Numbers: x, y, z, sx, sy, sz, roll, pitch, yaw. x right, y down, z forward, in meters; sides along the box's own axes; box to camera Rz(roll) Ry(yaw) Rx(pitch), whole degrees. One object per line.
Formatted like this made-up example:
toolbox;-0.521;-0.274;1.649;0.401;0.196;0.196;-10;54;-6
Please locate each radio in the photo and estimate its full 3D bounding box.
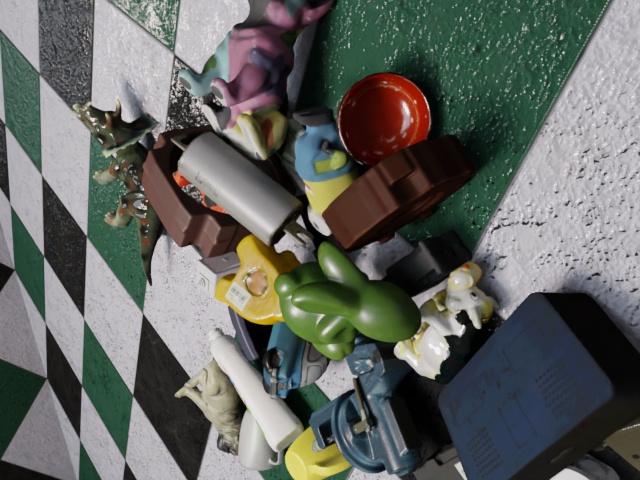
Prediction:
radio;0.225;0.167;0.574;0.131;0.073;0.229;-109;35;-43

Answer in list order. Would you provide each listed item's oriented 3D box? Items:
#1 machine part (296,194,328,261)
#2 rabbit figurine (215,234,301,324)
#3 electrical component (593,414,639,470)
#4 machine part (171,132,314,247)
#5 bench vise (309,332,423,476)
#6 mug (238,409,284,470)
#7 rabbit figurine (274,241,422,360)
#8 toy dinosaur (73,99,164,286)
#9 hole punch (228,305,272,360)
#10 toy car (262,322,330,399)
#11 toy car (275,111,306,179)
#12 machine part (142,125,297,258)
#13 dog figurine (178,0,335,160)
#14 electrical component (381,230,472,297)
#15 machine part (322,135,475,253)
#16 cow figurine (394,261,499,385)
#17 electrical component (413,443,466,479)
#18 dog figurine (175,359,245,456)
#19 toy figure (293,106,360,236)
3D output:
machine part;-0.002;-0.002;0.796;0.039;0.084;0.139;-26;74;9
rabbit figurine;-0.042;0.067;0.806;0.163;0.173;0.121;26;97;22
electrical component;0.319;0.185;0.534;0.078;0.045;0.102;34;135;0
machine part;-0.110;-0.071;0.743;0.243;0.079;0.079;39;132;6
bench vise;0.049;0.246;0.794;0.240;0.129;0.224;-46;66;41
mug;-0.112;0.382;1.042;0.110;0.081;0.107;7;99;51
rabbit figurine;0.038;0.067;0.642;0.170;0.121;0.159;2;147;45
toy dinosaur;-0.386;-0.110;1.155;0.192;0.131;0.404;-20;94;49
hole punch;-0.122;0.157;0.973;0.116;0.092;0.142;-29;85;52
toy car;-0.032;0.174;0.858;0.103;0.162;0.109;8;130;2
toy car;-0.056;-0.161;0.813;0.202;0.056;0.073;41;130;30
machine part;-0.158;-0.081;0.841;0.201;0.201;0.087;53;138;20
dog figurine;-0.064;-0.240;0.727;0.109;0.219;0.191;27;160;43
electrical component;0.122;0.041;0.673;0.119;0.075;0.048;-47;67;40
machine part;0.090;-0.049;0.611;0.179;0.179;0.056;-42;74;46
cow figurine;0.166;0.108;0.653;0.098;0.068;0.167;42;134;23
electrical component;0.191;0.329;0.709;0.115;0.058;0.134;57;137;21
dog figurine;-0.181;0.339;1.105;0.190;0.121;0.172;48;138;6
toy figure;0.016;-0.086;0.712;0.089;0.082;0.179;-3;119;15
